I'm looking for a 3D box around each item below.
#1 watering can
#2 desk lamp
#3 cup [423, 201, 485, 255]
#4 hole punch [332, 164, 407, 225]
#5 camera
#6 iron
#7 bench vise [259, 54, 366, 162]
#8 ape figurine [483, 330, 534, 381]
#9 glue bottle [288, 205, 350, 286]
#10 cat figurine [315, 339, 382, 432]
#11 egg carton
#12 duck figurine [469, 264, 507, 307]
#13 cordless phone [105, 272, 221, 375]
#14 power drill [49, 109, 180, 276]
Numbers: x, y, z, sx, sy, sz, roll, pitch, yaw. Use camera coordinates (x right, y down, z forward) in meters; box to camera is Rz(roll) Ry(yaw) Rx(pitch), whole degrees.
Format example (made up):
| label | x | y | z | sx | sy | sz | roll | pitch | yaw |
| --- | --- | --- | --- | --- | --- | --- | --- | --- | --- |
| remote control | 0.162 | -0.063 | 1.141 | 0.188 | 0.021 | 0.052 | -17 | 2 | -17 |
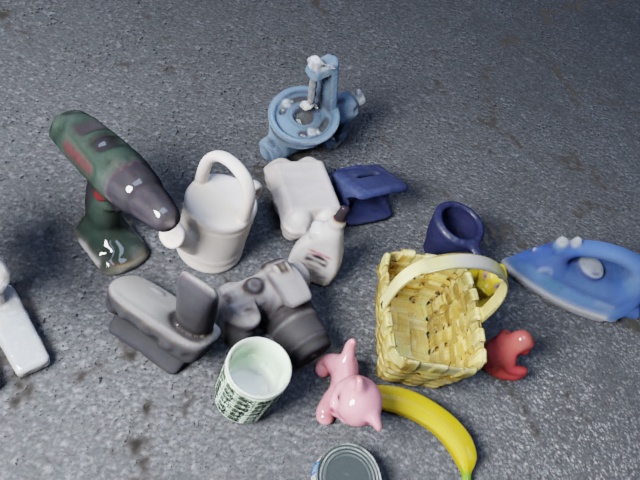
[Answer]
| label | x | y | z | sx | sy | sz | roll | pitch | yaw |
| --- | --- | --- | --- | --- | --- | --- | --- | --- | --- |
| watering can | -0.141 | -0.039 | 0.788 | 0.101 | 0.194 | 0.173 | 25 | 51 | -3 |
| desk lamp | -0.386 | 0.034 | 0.626 | 0.118 | 0.213 | 0.203 | -26 | 69 | -34 |
| cup | 0.222 | 0.006 | 0.964 | 0.092 | 0.095 | 0.117 | -14 | 62 | -29 |
| hole punch | 0.077 | -0.091 | 0.979 | 0.109 | 0.091 | 0.101 | -13 | 62 | -29 |
| camera | -0.054 | 0.105 | 0.780 | 0.143 | 0.100 | 0.136 | -21 | 66 | -32 |
| iron | 0.465 | 0.046 | 1.002 | 0.258 | 0.141 | 0.118 | 18 | 52 | -9 |
| bench vise | -0.003 | -0.241 | 0.971 | 0.121 | 0.219 | 0.208 | 36 | 51 | 6 |
| ape figurine | 0.293 | 0.169 | 0.877 | 0.076 | 0.092 | 0.078 | 14 | 52 | -11 |
| glue bottle | 0.008 | 0.003 | 0.831 | 0.078 | 0.173 | 0.037 | 20 | 51 | -7 |
| cat figurine | 0.041 | 0.192 | 0.745 | 0.067 | 0.117 | 0.127 | 8 | 54 | -16 |
| egg carton | -0.029 | -0.070 | 0.935 | 0.107 | 0.069 | 0.150 | -7 | 59 | -25 |
| duck figurine | 0.278 | 0.069 | 0.947 | 0.077 | 0.086 | 0.105 | 41 | 52 | 10 |
| cordless phone | -0.185 | 0.071 | 0.698 | 0.147 | 0.185 | 0.094 | 30 | 51 | 1 |
| power drill | -0.263 | -0.048 | 0.737 | 0.076 | 0.208 | 0.229 | -33 | 72 | -36 |
